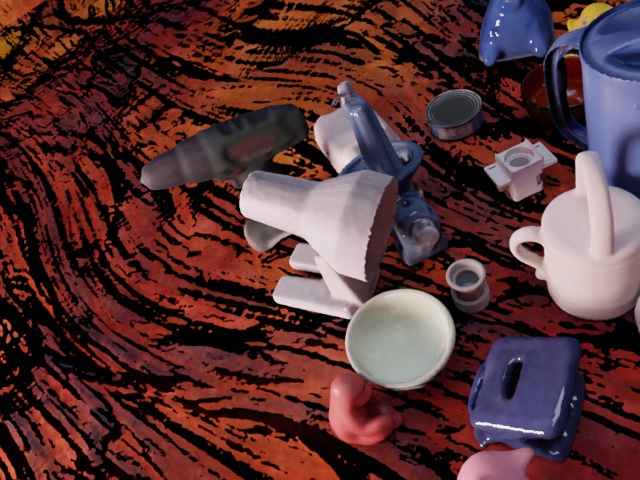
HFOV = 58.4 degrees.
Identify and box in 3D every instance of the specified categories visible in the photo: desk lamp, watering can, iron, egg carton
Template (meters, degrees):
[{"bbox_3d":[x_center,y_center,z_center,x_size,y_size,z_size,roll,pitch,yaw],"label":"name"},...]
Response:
[{"bbox_3d":[0.006,0.002,0.685,0.202,0.214,0.118,6,56,29],"label":"desk lamp"},{"bbox_3d":[0.287,-0.012,0.582,0.172,0.195,0.100,-23,46,5],"label":"watering can"},{"bbox_3d":[0.315,-0.404,0.936,0.118,0.142,0.258,-4,51,22],"label":"iron"},{"bbox_3d":[0.055,-0.157,0.897,0.107,0.070,0.150,-31,46,-2],"label":"egg carton"}]

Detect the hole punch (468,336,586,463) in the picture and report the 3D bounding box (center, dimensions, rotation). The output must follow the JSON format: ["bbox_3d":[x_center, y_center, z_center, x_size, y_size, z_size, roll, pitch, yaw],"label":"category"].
[{"bbox_3d":[0.199,0.148,0.559,0.100,0.091,0.109,9,57,30],"label":"hole punch"}]

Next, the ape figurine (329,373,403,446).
[{"bbox_3d":[0.039,0.174,0.610,0.076,0.092,0.077,-22,47,7],"label":"ape figurine"}]

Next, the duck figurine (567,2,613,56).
[{"bbox_3d":[0.415,-0.309,0.848,0.104,0.086,0.077,4,55,28],"label":"duck figurine"}]

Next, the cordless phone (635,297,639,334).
[{"bbox_3d":[0.344,0.063,0.499,0.094,0.185,0.147,-15,48,13],"label":"cordless phone"}]

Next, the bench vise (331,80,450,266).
[{"bbox_3d":[0.093,-0.089,0.717,0.121,0.220,0.206,-42,48,-12],"label":"bench vise"}]

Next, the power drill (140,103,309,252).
[{"bbox_3d":[-0.105,-0.082,0.810,0.230,0.209,0.075,-34,46,-5],"label":"power drill"}]

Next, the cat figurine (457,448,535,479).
[{"bbox_3d":[0.132,0.228,0.503,0.127,0.118,0.067,-17,47,11],"label":"cat figurine"}]
